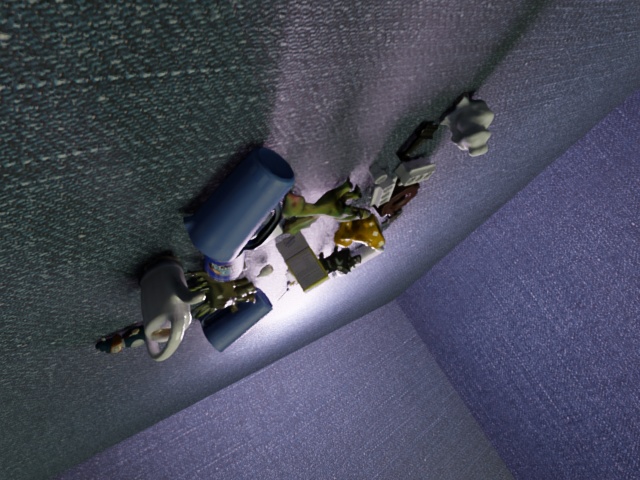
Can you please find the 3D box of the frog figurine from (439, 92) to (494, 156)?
[{"bbox_3d":[0.426,-0.311,1.433,0.136,0.161,0.123,-40,162,21],"label":"frog figurine"}]

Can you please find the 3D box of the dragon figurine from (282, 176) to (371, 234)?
[{"bbox_3d":[0.005,-0.075,1.488,0.242,0.124,0.407,-19,164,13],"label":"dragon figurine"}]

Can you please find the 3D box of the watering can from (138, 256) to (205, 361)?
[{"bbox_3d":[-0.340,0.134,1.179,0.104,0.229,0.341,6,141,-35],"label":"watering can"}]
